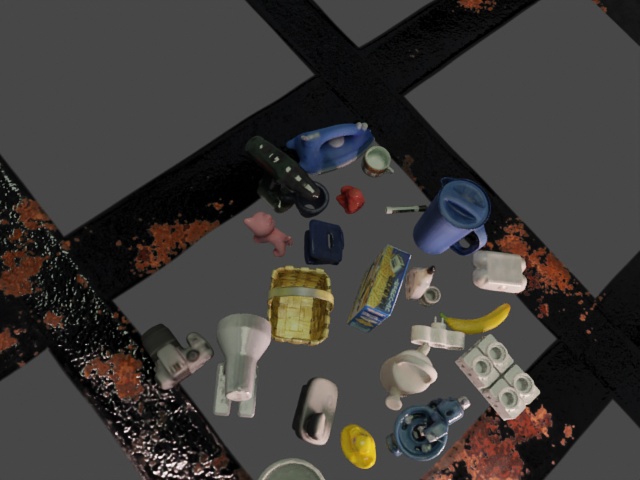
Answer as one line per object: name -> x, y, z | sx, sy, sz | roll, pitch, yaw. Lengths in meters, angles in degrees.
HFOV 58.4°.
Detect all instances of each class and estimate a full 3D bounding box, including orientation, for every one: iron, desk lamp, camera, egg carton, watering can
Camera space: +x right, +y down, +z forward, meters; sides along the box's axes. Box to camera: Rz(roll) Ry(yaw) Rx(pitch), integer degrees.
iron -> 0.047, -0.272, 1.545 | 0.259, 0.141, 0.118 | -19, 75, -16
desk lamp -> -0.175, 0.282, 1.270 | 0.118, 0.213, 0.203 | 5, 70, -8
camera -> -0.335, 0.251, 1.314 | 0.143, 0.100, 0.136 | -35, 80, -19
egg carton -> 0.478, 0.086, 1.531 | 0.150, 0.069, 0.107 | 6, 70, -8
watering can -> 0.210, 0.316, 1.336 | 0.101, 0.194, 0.173 | 15, 69, -4

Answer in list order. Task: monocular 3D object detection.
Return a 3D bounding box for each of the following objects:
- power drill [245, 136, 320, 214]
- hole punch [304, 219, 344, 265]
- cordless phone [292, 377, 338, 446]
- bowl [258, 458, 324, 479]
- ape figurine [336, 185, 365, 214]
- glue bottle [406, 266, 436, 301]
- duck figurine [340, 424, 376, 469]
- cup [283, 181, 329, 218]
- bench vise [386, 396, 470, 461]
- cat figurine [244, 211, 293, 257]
power drill -> -0.097, -0.150, 1.440 | 0.229, 0.208, 0.076 | 44, 70, 7
hole punch -> 0.013, 0.005, 1.467 | 0.101, 0.091, 0.108 | 1, 70, -9
cordless phone -> 0.000, 0.380, 1.281 | 0.094, 0.185, 0.147 | 13, 69, -5
bowl -> -0.067, 0.569, 1.262 | 0.167, 0.074, 0.167 | 3, 70, -9
ape figurine -> 0.086, -0.112, 1.521 | 0.076, 0.092, 0.078 | 8, 69, -7
glue bottle -> 0.255, 0.096, 1.433 | 0.037, 0.173, 0.078 | 8, 69, -6
duck figurine -> 0.094, 0.475, 1.317 | 0.078, 0.086, 0.104 | -26, 77, -17
cup -> -0.040, -0.095, 1.492 | 0.118, 0.095, 0.091 | 0, 71, -10
bench vise -> 0.254, 0.408, 1.297 | 0.121, 0.219, 0.208 | 41, 69, 6
cat figurine -> -0.127, -0.024, 1.439 | 0.128, 0.117, 0.067 | 31, 69, 2
